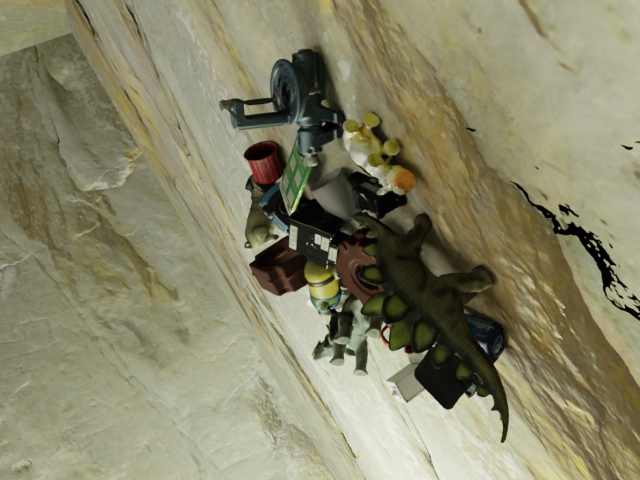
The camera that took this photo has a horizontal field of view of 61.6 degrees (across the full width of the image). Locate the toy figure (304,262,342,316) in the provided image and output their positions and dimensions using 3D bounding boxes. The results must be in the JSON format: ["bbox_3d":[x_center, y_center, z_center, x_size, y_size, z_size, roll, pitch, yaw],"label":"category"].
[{"bbox_3d":[0.009,0.113,1.300,0.082,0.089,0.180,38,144,33],"label":"toy figure"}]

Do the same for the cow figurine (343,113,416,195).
[{"bbox_3d":[0.102,-0.137,0.962,0.167,0.068,0.098,58,165,16],"label":"cow figurine"}]

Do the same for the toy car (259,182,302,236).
[{"bbox_3d":[-0.075,-0.071,1.424,0.162,0.109,0.103,44,179,10],"label":"toy car"}]

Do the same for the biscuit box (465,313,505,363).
[{"bbox_3d":[0.238,0.166,1.000,0.203,0.059,0.062,14,130,43],"label":"biscuit box"}]

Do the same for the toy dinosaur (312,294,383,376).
[{"bbox_3d":[0.091,0.204,1.354,0.404,0.131,0.192,111,167,-45],"label":"toy dinosaur"}]

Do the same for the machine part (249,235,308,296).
[{"bbox_3d":[-0.069,0.056,1.411,0.201,0.201,0.087,14,132,61],"label":"machine part"}]

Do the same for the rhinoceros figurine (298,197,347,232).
[{"bbox_3d":[-0.004,-0.034,1.286,0.190,0.112,0.073,53,133,52],"label":"rhinoceros figurine"}]

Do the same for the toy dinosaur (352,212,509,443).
[{"bbox_3d":[0.186,0.107,0.914,0.472,0.198,0.105,49,159,31],"label":"toy dinosaur"}]

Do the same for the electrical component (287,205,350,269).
[{"bbox_3d":[-0.002,-0.004,1.169,0.134,0.058,0.114,23,140,13],"label":"electrical component"}]

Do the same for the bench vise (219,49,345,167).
[{"bbox_3d":[-0.071,-0.240,1.014,0.129,0.240,0.223,41,136,48],"label":"bench vise"}]

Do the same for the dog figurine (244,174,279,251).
[{"bbox_3d":[-0.184,-0.084,1.545,0.121,0.172,0.190,-13,113,57],"label":"dog figurine"}]

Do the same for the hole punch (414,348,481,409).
[{"bbox_3d":[0.274,0.264,1.097,0.142,0.092,0.115,48,126,35],"label":"hole punch"}]

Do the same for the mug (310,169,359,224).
[{"bbox_3d":[0.034,-0.085,1.163,0.107,0.081,0.110,54,147,-15],"label":"mug"}]

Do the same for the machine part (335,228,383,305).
[{"bbox_3d":[0.105,0.066,1.084,0.180,0.056,0.179,35,144,31],"label":"machine part"}]

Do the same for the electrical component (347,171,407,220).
[{"bbox_3d":[0.098,-0.090,1.023,0.119,0.075,0.047,29,142,47],"label":"electrical component"}]
